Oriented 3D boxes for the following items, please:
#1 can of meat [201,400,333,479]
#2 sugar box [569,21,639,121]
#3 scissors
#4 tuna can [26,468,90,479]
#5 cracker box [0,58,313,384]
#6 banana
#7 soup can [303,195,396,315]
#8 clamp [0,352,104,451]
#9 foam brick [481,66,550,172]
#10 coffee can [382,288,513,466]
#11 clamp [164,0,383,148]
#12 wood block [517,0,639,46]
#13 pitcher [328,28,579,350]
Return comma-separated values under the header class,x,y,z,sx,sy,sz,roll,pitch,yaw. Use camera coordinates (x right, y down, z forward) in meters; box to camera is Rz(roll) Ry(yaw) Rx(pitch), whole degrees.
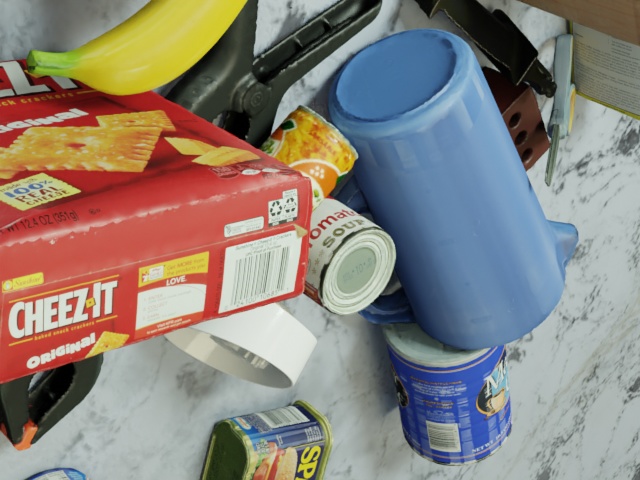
class,x,y,z,sx,sy,sz,roll,pitch,yaw
can of meat,-0.046,0.186,0.863,0.083,0.058,0.102,-4,117,-40
sugar box,0.252,-0.189,0.878,0.048,0.093,0.176,-34,135,-26
scissors,0.191,-0.111,0.856,0.201,0.016,0.096,-43,133,-67
tuna can,-0.189,0.204,0.752,0.086,0.034,0.086,-24,130,-32
cracker box,-0.132,-0.027,0.519,0.163,0.214,0.072,-15,123,-38
banana,-0.058,-0.141,0.530,0.198,0.037,0.069,-52,141,-2
soup can,-0.005,0.001,0.746,0.068,0.102,0.068,-23,130,-32
clamp,-0.156,0.055,0.685,0.120,0.039,0.172,5,117,-40
foam brick,0.145,-0.092,0.870,0.053,0.051,0.078,-46,138,-12
coffee can,0.114,0.115,0.934,0.102,0.103,0.140,-35,135,-23
clamp,-0.054,-0.105,0.674,0.210,0.036,0.164,-55,148,3
wood block,0.200,-0.205,0.730,0.090,0.206,0.090,-43,138,-14
pitcher,0.086,-0.032,0.806,0.149,0.145,0.242,-54,137,-23
